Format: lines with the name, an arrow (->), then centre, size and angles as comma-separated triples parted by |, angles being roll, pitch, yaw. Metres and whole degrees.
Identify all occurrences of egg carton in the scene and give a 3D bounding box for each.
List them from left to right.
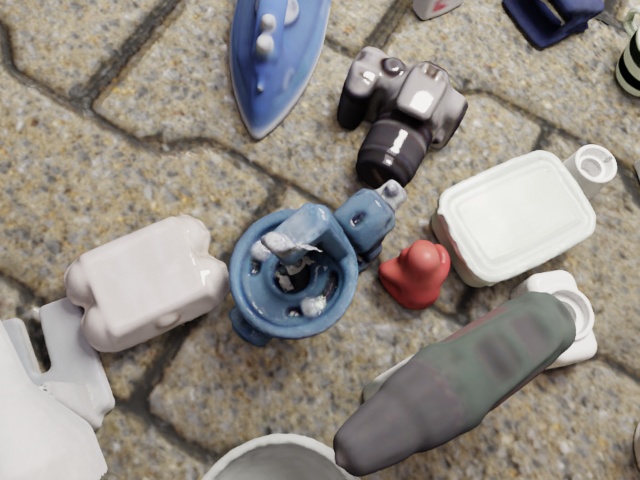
egg carton -> -0.170, 0.043, 0.573 | 0.150, 0.069, 0.107 | -26, 74, -14

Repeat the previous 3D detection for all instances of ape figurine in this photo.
ape figurine -> 0.102, 0.029, 0.594 | 0.078, 0.092, 0.076 | 2, 69, -5

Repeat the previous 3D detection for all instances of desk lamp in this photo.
desk lamp -> -0.245, 0.129, 0.456 | 0.118, 0.213, 0.203 | -23, 73, -13

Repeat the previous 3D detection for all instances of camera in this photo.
camera -> 0.081, -0.135, 0.648 | 0.143, 0.101, 0.137 | 26, 69, 4

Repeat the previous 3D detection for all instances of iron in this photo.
iron -> -0.050, -0.259, 0.660 | 0.118, 0.141, 0.258 | 9, 69, -2

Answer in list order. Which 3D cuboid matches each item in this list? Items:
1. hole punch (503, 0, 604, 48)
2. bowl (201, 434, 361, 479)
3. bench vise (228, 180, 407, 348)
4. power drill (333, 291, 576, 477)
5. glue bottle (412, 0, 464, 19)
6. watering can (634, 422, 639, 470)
hole punch -> 0.312, -0.328, 0.749 | 0.101, 0.091, 0.108 | -26, 74, -14
bowl -> -0.036, 0.260, 0.503 | 0.167, 0.075, 0.167 | 2, 69, -5
bench vise -> -0.005, -0.004, 0.527 | 0.121, 0.220, 0.208 | 30, 70, 6
power drill -> 0.101, 0.129, 0.494 | 0.230, 0.208, 0.075 | -29, 75, -15
glue bottle -> 0.167, -0.349, 0.698 | 0.078, 0.173, 0.037 | -32, 75, -16
watering can -> 0.389, 0.191, 0.508 | 0.173, 0.194, 0.101 | 4, 69, -4
